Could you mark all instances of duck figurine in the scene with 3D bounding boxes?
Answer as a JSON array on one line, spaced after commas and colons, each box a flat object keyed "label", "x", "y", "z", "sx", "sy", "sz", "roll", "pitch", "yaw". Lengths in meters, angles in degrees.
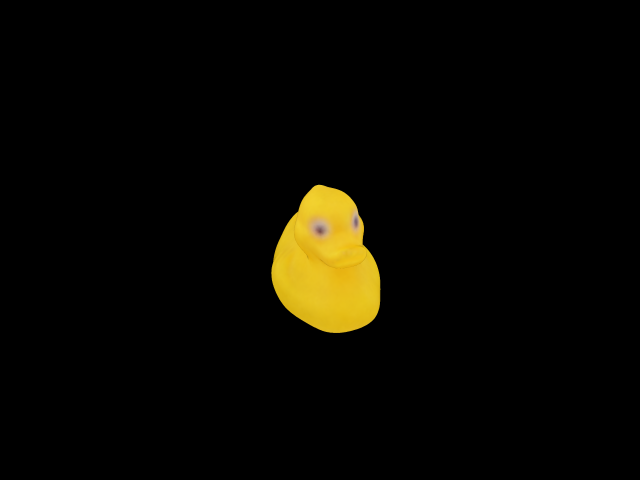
[{"label": "duck figurine", "x": 0.004, "y": 0.001, "z": 0.400, "sx": 0.078, "sy": 0.086, "sz": 0.104, "roll": -13, "pitch": 38, "yaw": -18}]
